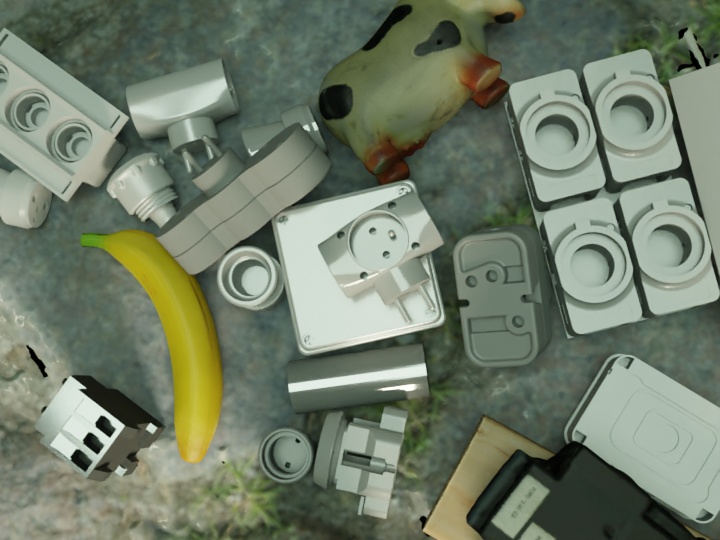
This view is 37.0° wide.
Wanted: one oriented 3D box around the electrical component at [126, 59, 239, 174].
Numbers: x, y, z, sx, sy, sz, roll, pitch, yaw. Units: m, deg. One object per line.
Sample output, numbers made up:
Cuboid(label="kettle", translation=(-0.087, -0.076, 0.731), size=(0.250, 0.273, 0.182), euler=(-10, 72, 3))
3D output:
Cuboid(label="electrical component", translation=(-0.131, -0.114, 0.826), size=(0.077, 0.043, 0.079), euler=(-16, 84, 2))

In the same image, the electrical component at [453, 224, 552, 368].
Cuboid(label="electrical component", translation=(0.105, 0.017, 0.772), size=(0.054, 0.059, 0.095), euler=(-5, 97, 23))

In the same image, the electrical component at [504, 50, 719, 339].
Cuboid(label="electrical component", translation=(0.180, -0.054, 0.780), size=(0.105, 0.060, 0.186), euler=(-14, 83, 4))

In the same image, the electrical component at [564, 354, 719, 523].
Cuboid(label="electrical component", translation=(0.210, 0.117, 0.760), size=(0.113, 0.057, 0.078), euler=(32, 88, 8))

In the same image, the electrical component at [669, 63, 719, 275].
Cuboid(label="electrical component", translation=(0.297, -0.057, 0.749), size=(0.105, 0.060, 0.186), euler=(-16, 82, 30))

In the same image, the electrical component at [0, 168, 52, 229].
Cuboid(label="electrical component", translation=(-0.274, -0.058, 0.834), size=(0.055, 0.045, 0.045), euler=(13, 85, 6))

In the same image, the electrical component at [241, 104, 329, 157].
Cuboid(label="electrical component", translation=(-0.057, -0.097, 0.816), size=(0.055, 0.045, 0.045), euler=(-23, 82, 3))

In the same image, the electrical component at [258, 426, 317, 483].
Cuboid(label="electrical component", translation=(-0.051, 0.135, 0.790), size=(0.040, 0.046, 0.040), euler=(-1, 84, 6))

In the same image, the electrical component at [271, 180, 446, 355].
Cuboid(label="electrical component", translation=(0.000, 0.000, 0.794), size=(0.109, 0.056, 0.108), euler=(-13, 83, 4))

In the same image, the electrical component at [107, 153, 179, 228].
Cuboid(label="electrical component", translation=(-0.159, -0.055, 0.823), size=(0.048, 0.048, 0.062), euler=(-37, 90, 1))

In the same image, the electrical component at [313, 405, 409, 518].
Cuboid(label="electrical component", translation=(-0.001, 0.134, 0.779), size=(0.057, 0.058, 0.078), euler=(11, 89, 5))

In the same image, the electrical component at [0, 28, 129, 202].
Cuboid(label="electrical component", translation=(-0.245, -0.117, 0.828), size=(0.121, 0.063, 0.078), euler=(36, 88, 8))

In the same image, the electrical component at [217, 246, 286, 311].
Cuboid(label="electrical component", translation=(-0.079, 0.007, 0.802), size=(0.045, 0.055, 0.045), euler=(-1, 84, 6))

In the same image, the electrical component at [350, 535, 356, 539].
Cuboid(label="electrical component", translation=(-0.025, 0.228, 0.739), size=(0.079, 0.121, 0.063), euler=(-11, 86, 4))

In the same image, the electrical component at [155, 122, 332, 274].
Cuboid(label="electrical component", translation=(-0.096, -0.063, 0.774), size=(0.138, 0.052, 0.073), euler=(-35, 107, 18))

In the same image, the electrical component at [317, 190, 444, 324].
Cuboid(label="electrical component", translation=(0.023, -0.002, 0.739), size=(0.077, 0.044, 0.079), euler=(-30, 82, 2))
